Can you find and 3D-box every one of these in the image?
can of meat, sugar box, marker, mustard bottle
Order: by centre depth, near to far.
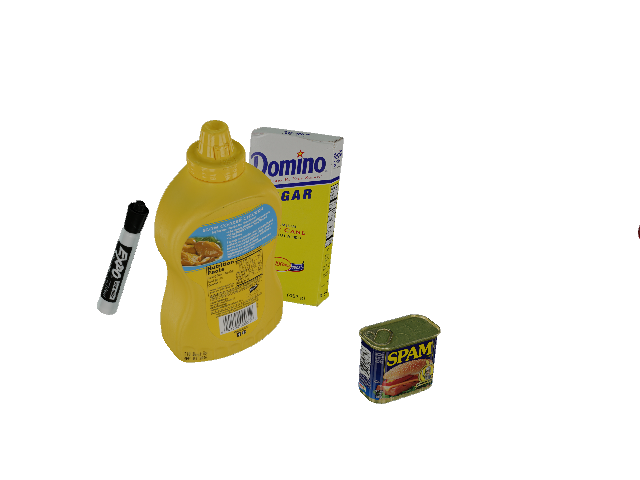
[{"bbox_3d":[-0.074,-0.002,0.782,0.096,0.192,0.058,-20,43,-25],"label":"mustard bottle"},{"bbox_3d":[-0.178,0.015,0.963,0.020,0.121,0.020,17,30,-11],"label":"marker"},{"bbox_3d":[-0.032,-0.026,1.120,0.093,0.176,0.048,8,16,14],"label":"sugar box"},{"bbox_3d":[0.097,0.150,1.343,0.101,0.084,0.058,-12,29,-29],"label":"can of meat"}]

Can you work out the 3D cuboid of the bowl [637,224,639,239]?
[{"bbox_3d":[0.422,0.020,1.146,0.162,0.055,0.162,-1,25,0],"label":"bowl"}]
